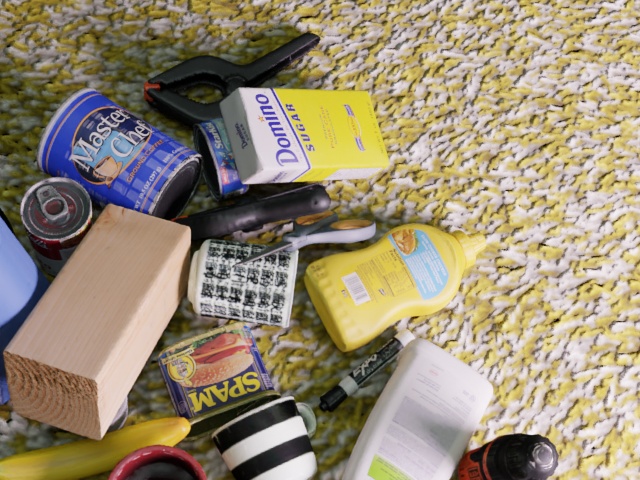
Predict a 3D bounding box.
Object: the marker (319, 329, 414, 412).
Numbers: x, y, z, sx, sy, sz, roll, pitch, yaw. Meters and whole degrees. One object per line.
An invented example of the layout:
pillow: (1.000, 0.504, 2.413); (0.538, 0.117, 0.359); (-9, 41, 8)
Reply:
marker: (0.047, 0.132, 1.076); (0.121, 0.020, 0.020); (-37, 74, -19)

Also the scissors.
scissors: (-0.007, 0.001, 1.055); (0.096, 0.201, 0.016); (4, 107, 16)

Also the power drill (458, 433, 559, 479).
power drill: (0.193, 0.264, 0.948); (0.057, 0.184, 0.188); (-17, 77, -12)

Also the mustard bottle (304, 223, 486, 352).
mustard bottle: (0.087, 0.036, 1.102); (0.191, 0.058, 0.096); (-23, 70, -15)

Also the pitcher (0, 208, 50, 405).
pitcher: (-0.319, 0.031, 0.968); (0.149, 0.243, 0.145); (39, 70, 19)

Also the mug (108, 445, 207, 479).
mug: (-0.138, 0.250, 0.970); (0.117, 0.081, 0.093); (41, 69, 14)

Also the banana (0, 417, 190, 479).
banana: (-0.216, 0.202, 0.992); (0.197, 0.070, 0.037); (-13, 80, -8)

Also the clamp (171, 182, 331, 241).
clamp: (-0.066, -0.028, 1.094); (0.171, 0.120, 0.039); (-17, 91, -8)

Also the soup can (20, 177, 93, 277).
soup can: (-0.258, -0.010, 1.069); (0.068, 0.102, 0.068); (2, 65, -4)

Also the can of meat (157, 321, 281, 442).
can of meat: (-0.100, 0.136, 1.041); (0.102, 0.057, 0.084); (-19, 66, -13)

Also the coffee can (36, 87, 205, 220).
coffee can: (-0.206, -0.079, 1.105); (0.140, 0.103, 0.102); (32, 66, 9)

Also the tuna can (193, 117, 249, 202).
tuna can: (-0.105, -0.085, 1.126); (0.033, 0.086, 0.086); (-18, 68, -15)

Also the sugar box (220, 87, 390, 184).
sugar box: (-0.013, -0.110, 1.120); (0.175, 0.048, 0.093); (-5, 73, -42)

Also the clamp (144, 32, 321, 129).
clamp: (-0.089, -0.171, 1.195); (0.210, 0.036, 0.164); (6, 64, -6)

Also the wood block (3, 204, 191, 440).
wood block: (-0.203, 0.072, 1.003); (0.091, 0.090, 0.206); (15, 44, 9)

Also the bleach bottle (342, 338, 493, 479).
bleach bottle: (0.065, 0.214, 0.990); (0.102, 0.068, 0.250); (32, 56, 9)
